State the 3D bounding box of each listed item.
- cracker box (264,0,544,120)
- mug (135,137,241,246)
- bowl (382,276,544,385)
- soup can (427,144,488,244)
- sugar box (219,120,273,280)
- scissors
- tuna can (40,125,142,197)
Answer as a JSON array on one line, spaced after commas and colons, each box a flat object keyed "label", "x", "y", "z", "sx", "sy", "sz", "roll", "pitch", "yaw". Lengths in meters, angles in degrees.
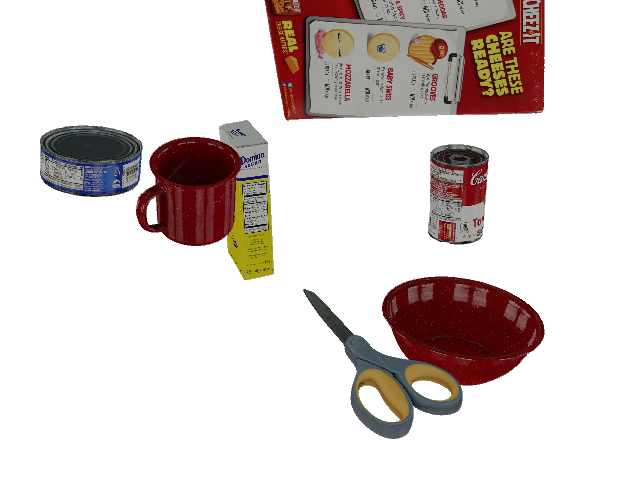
[{"label": "cracker box", "x": 0.067, "y": -0.182, "z": 0.844, "sx": 0.214, "sy": 0.164, "sz": 0.072, "roll": -1, "pitch": 40, "yaw": 10}, {"label": "mug", "x": -0.138, "y": -0.044, "z": 1.100, "sx": 0.117, "sy": 0.081, "sz": 0.093, "roll": -28, "pitch": 49, "yaw": -35}, {"label": "bowl", "x": 0.139, "y": 0.097, "z": 1.069, "sx": 0.162, "sy": 0.055, "sz": 0.162, "roll": 5, "pitch": 26, "yaw": -3}, {"label": "soup can", "x": 0.162, "y": -0.054, "z": 1.262, "sx": 0.068, "sy": 0.102, "sz": 0.068, "roll": 0, "pitch": 25, "yaw": 0}, {"label": "sugar box", "x": -0.092, "y": -0.050, "z": 1.318, "sx": 0.048, "sy": 0.176, "sz": 0.093, "roll": -12, "pitch": 26, "yaw": -15}, {"label": "scissors", "x": 0.050, "y": 0.091, "z": 0.871, "sx": 0.096, "sy": 0.016, "sz": 0.202, "roll": -3, "pitch": 30, "yaw": -11}, {"label": "tuna can", "x": -0.196, "y": -0.068, "z": 0.911, "sx": 0.086, "sy": 0.034, "sz": 0.086, "roll": 7, "pitch": 24, "yaw": -3}]
